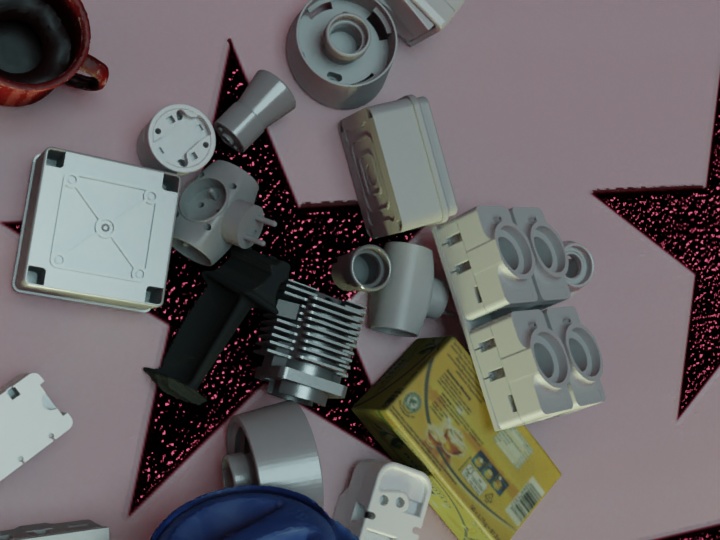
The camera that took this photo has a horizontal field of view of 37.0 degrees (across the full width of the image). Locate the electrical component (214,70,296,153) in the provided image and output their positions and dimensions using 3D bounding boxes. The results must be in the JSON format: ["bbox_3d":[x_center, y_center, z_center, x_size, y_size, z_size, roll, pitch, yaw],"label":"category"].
[{"bbox_3d":[-0.091,-0.131,0.904,0.044,0.044,0.065,46,72,-15],"label":"electrical component"}]

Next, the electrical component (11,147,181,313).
[{"bbox_3d":[-0.202,-0.029,0.829,0.109,0.056,0.108,11,80,-25],"label":"electrical component"}]

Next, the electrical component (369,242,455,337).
[{"bbox_3d":[0.052,0.022,0.957,0.079,0.044,0.077,15,78,-24],"label":"electrical component"}]

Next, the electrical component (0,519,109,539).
[{"bbox_3d":[-0.230,0.265,0.783,0.089,0.062,0.150,-2,86,-26],"label":"electrical component"}]

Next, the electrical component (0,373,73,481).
[{"bbox_3d":[-0.264,0.119,0.784,0.089,0.056,0.050,-38,102,-24],"label":"electrical component"}]

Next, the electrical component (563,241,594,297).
[{"bbox_3d":[0.189,-0.002,1.021,0.066,0.055,0.048,46,68,-15],"label":"electrical component"}]

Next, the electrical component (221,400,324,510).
[{"bbox_3d":[-0.075,0.160,0.848,0.060,0.108,0.108,-7,88,-21],"label":"electrical component"}]

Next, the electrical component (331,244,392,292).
[{"bbox_3d":[0.000,0.000,0.932,0.040,0.046,0.040,3,84,-26],"label":"electrical component"}]

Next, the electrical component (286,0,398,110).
[{"bbox_3d":[-0.015,-0.196,0.948,0.099,0.064,0.099,2,81,-13],"label":"electrical component"}]

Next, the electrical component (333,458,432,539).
[{"bbox_3d":[0.015,0.211,0.911,0.054,0.059,0.095,23,75,-23],"label":"electrical component"}]

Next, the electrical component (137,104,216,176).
[{"bbox_3d":[-0.150,-0.102,0.867,0.055,0.047,0.055,3,84,-26],"label":"electrical component"}]

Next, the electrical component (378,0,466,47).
[{"bbox_3d":[0.040,-0.255,0.969,0.096,0.062,0.061,42,69,-17],"label":"electrical component"}]

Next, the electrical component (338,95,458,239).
[{"bbox_3d":[0.033,-0.089,0.940,0.057,0.078,0.113,-17,92,-24],"label":"electrical component"}]

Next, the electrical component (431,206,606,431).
[{"bbox_3d":[0.144,0.038,0.950,0.105,0.060,0.186,-2,71,-48],"label":"electrical component"}]

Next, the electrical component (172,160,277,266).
[{"bbox_3d":[-0.105,-0.041,0.871,0.077,0.079,0.044,-61,154,-18],"label":"electrical component"}]
